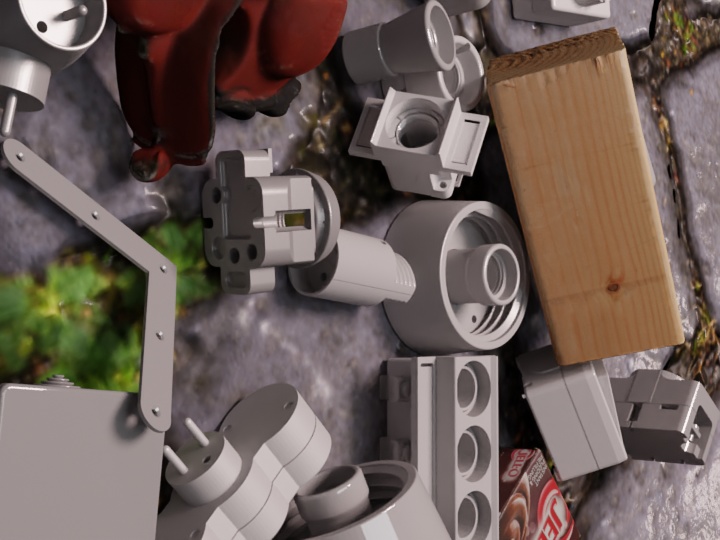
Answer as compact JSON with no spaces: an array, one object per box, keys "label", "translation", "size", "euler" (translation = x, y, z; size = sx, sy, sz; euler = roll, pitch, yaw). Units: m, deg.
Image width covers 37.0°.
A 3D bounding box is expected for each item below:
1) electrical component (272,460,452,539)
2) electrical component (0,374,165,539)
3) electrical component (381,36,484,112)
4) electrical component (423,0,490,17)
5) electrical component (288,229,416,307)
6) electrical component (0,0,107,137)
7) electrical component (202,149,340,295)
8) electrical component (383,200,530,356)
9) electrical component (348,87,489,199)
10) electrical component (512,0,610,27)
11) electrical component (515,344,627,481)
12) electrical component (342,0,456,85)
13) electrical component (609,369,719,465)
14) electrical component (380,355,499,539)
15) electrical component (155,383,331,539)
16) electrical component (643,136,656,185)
[{"label":"electrical component","translation":[-0.008,0.145,0.601],"size":[0.108,0.108,0.060],"euler":[-28,102,-44]},{"label":"electrical component","translation":[-0.143,0.099,0.501],"size":[0.100,0.048,0.099],"euler":[12,79,-45]},{"label":"electrical component","translation":[0.050,-0.127,0.717],"size":[0.055,0.047,0.055],"euler":[3,85,-46]},{"label":"electrical component","translation":[0.057,-0.223,0.726],"size":[0.095,0.054,0.059],"euler":[55,52,-29]},{"label":"electrical component","translation":[0.000,0.000,0.661],"size":[0.081,0.043,0.043],"euler":[12,79,-45]},{"label":"electrical component","translation":[-0.156,-0.096,0.479],"size":[0.043,0.077,0.079],"euler":[19,75,-44]},{"label":"electrical component","translation":[-0.049,-0.028,0.601],"size":[0.057,0.058,0.078],"euler":[-6,96,-44]},{"label":"electrical component","translation":[0.072,0.004,0.723],"size":[0.108,0.060,0.108],"euler":[4,85,-46]},{"label":"electrical component","translation":[0.039,-0.079,0.686],"size":[0.063,0.081,0.042],"euler":[64,42,-62]},{"label":"electrical component","translation":[0.171,-0.221,0.828],"size":[0.083,0.076,0.047],"euler":[-7,93,-46]},{"label":"electrical component","translation":[0.161,0.105,0.793],"size":[0.061,0.061,0.096],"euler":[-83,151,-66]},{"label":"electrical component","translation":[0.022,-0.139,0.675],"size":[0.044,0.065,0.044],"euler":[31,55,-57]},{"label":"electrical component","translation":[0.236,0.117,0.867],"size":[0.050,0.089,0.055],"euler":[49,55,-32]},{"label":"electrical component","translation":[0.051,0.116,0.693],"size":[0.079,0.063,0.121],"euler":[4,85,-46]},{"label":"electrical component","translation":[-0.077,0.110,0.567],"size":[0.138,0.052,0.073],"euler":[-53,124,-33]},{"label":"electrical component","translation":[0.168,-0.095,0.817],"size":[0.057,0.078,0.113],"euler":[-39,115,-44]}]
